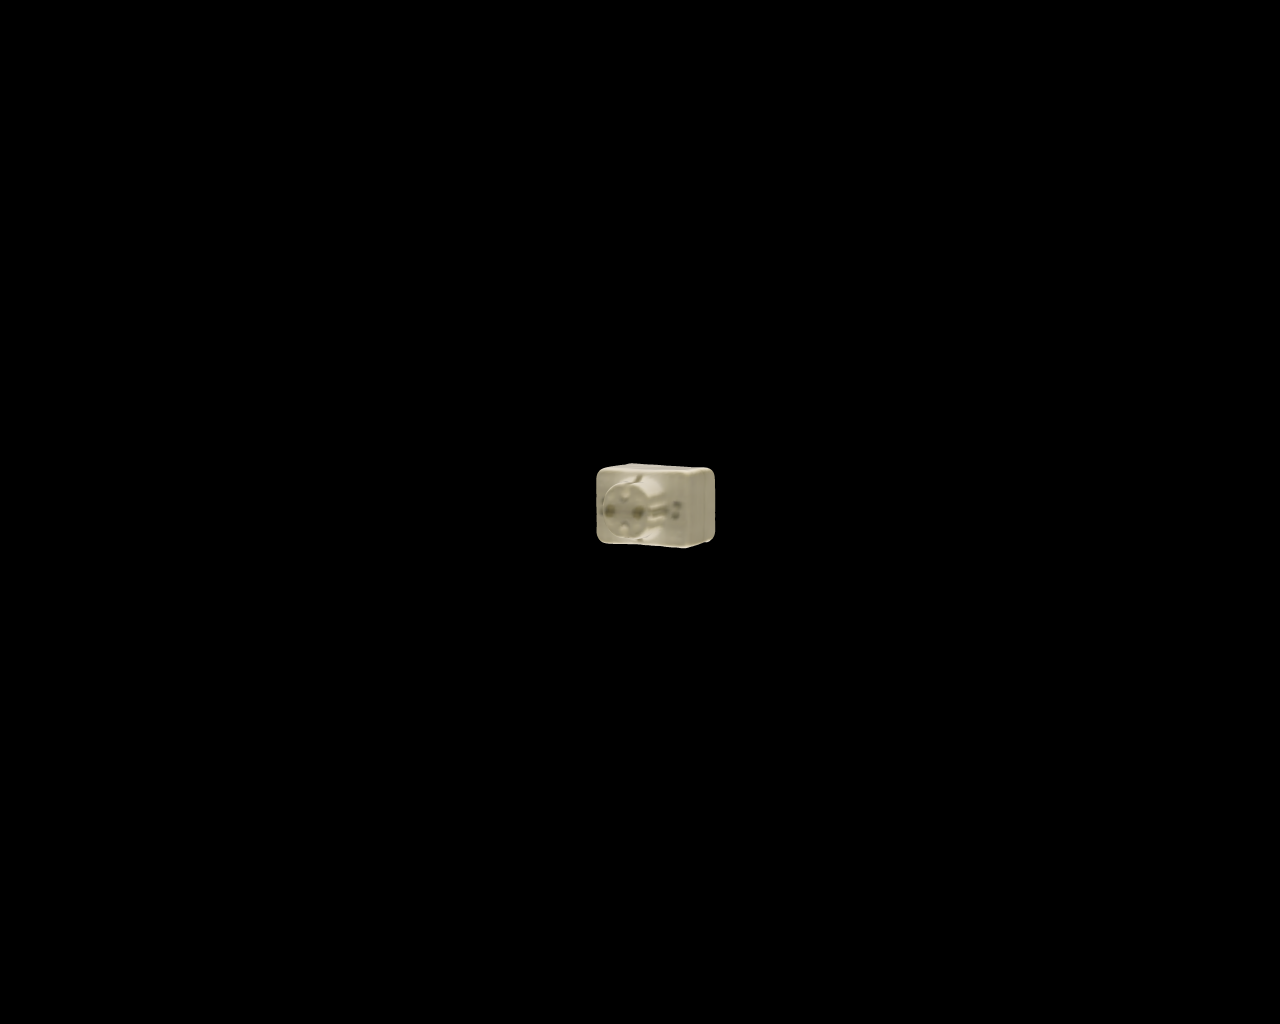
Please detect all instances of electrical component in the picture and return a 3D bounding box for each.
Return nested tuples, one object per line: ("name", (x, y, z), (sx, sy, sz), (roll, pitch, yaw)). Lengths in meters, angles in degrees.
("electrical component", (0.001, -0.003, 0.650), (0.066, 0.047, 0.077), (4, 8, 29))
